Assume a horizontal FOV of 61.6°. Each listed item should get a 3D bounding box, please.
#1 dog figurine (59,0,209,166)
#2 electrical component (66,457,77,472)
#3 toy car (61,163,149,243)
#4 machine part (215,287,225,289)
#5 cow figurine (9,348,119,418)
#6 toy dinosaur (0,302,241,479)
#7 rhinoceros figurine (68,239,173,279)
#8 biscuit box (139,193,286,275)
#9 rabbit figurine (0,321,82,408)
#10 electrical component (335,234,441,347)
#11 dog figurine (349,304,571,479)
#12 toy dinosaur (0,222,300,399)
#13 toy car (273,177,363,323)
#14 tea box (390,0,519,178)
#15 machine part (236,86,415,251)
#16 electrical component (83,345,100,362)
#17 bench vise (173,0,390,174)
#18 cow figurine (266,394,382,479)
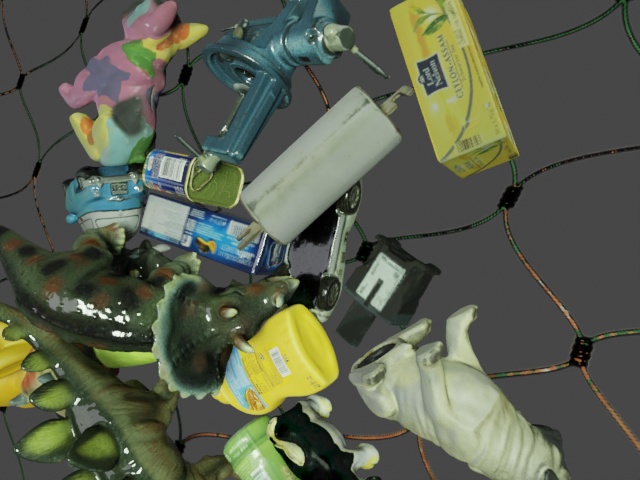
[{"bbox_3d":[-0.245,-0.224,0.747,0.219,0.108,0.191,-36,71,18],"label":"dog figurine"},{"bbox_3d":[-0.334,0.312,0.777,0.021,0.063,0.094,-45,69,17],"label":"electrical component"},{"bbox_3d":[-0.285,-0.045,0.736,0.162,0.109,0.102,-5,94,57],"label":"toy car"},{"bbox_3d":[-0.149,0.127,0.709,0.084,0.039,0.138,9,89,22],"label":"machine part"},{"bbox_3d":[-0.312,0.213,0.705,0.085,0.127,0.195,-35,94,12],"label":"cow figurine"},{"bbox_3d":[-0.224,0.221,0.612,0.105,0.198,0.471,-42,90,19],"label":"toy dinosaur"},{"bbox_3d":[-0.274,0.043,0.745,0.191,0.112,0.073,2,105,40],"label":"rhinoceros figurine"},{"bbox_3d":[-0.138,-0.009,0.698,0.203,0.062,0.059,17,94,27],"label":"biscuit box"},{"bbox_3d":[-0.439,0.167,0.809,0.173,0.162,0.122,-23,63,7],"label":"rabbit figurine"},{"bbox_3d":[0.068,0.062,0.588,0.075,0.047,0.119,33,102,34],"label":"electrical component"},{"bbox_3d":[0.130,0.182,0.534,0.190,0.121,0.172,59,147,0],"label":"dog figurine"},{"bbox_3d":[-0.233,0.062,0.583,0.405,0.192,0.131,12,99,-2],"label":"toy dinosaur"},{"bbox_3d":[-0.001,-0.002,0.631,0.074,0.056,0.201,13,94,21],"label":"toy car"},{"bbox_3d":[0.137,-0.157,0.545,0.068,0.098,0.169,-21,75,24],"label":"tea box"},{"bbox_3d":[0.000,-0.076,0.564,0.243,0.079,0.079,-43,69,7],"label":"machine part"},{"bbox_3d":[-0.315,0.151,0.788,0.078,0.045,0.102,-9,89,4],"label":"electrical component"},{"bbox_3d":[-0.065,-0.181,0.628,0.224,0.128,0.240,20,78,35],"label":"bench vise"},{"bbox_3d":[0.017,0.248,0.580,0.167,0.098,0.068,41,99,24],"label":"cow figurine"}]
